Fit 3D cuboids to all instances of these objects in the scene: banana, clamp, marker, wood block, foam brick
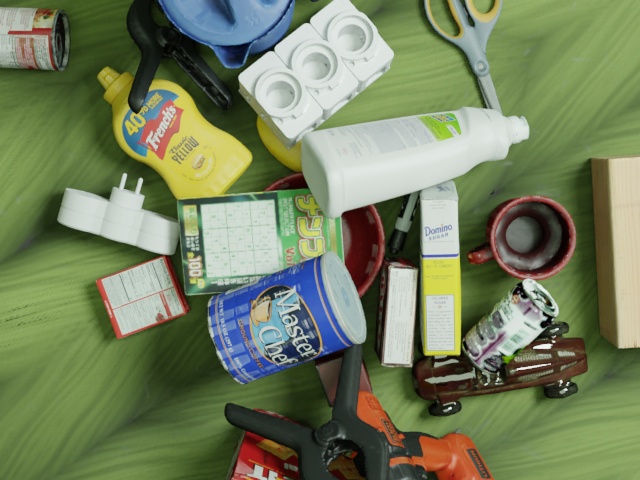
[{"bbox_3d":[0.005,-0.100,1.208,0.198,0.037,0.070,27,96,-2],"label":"banana"},{"bbox_3d":[0.000,0.206,1.089,0.164,0.210,0.036,-24,137,-4],"label":"clamp"},{"bbox_3d":[-0.160,-0.212,1.181,0.120,0.039,0.171,5,69,-33],"label":"clamp"},{"bbox_3d":[0.103,-0.042,1.221,0.020,0.020,0.121,19,95,-1],"label":"marker"},{"bbox_3d":[0.360,0.009,1.186,0.091,0.090,0.206,-4,95,2],"label":"wood block"},{"bbox_3d":[0.026,0.149,1.210,0.053,0.078,0.051,-19,97,2],"label":"foam brick"}]

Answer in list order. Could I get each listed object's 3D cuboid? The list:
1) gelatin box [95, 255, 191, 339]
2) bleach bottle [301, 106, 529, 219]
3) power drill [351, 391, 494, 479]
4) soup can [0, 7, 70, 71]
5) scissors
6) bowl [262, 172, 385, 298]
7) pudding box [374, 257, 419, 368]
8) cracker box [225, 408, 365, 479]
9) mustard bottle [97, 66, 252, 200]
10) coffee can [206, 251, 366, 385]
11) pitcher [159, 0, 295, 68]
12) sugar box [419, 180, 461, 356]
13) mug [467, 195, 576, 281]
[{"bbox_3d":[-0.203,0.064,1.230,0.089,0.030,0.073,-20,93,2],"label":"gelatin box"},{"bbox_3d":[0.111,-0.094,1.154,0.250,0.103,0.068,-12,132,-14],"label":"bleach bottle"},{"bbox_3d":[0.116,0.255,1.150,0.057,0.184,0.187,-45,135,19],"label":"power drill"},{"bbox_3d":[-0.336,-0.224,1.187,0.102,0.068,0.068,2,95,1],"label":"soup can"},{"bbox_3d":[0.193,-0.213,1.206,0.096,0.016,0.202,-35,94,4],"label":"scissors"},{"bbox_3d":[-0.008,0.001,1.208,0.162,0.055,0.162,0,95,1],"label":"bowl"},{"bbox_3d":[0.085,0.079,1.196,0.039,0.090,0.113,2,95,-1],"label":"pudding box"},{"bbox_3d":[-0.019,0.270,1.152,0.164,0.213,0.072,22,100,-1],"label":"cracker box"},{"bbox_3d":[-0.174,-0.123,1.198,0.191,0.058,0.096,43,92,-2],"label":"mustard bottle"},{"bbox_3d":[-0.035,0.083,1.131,0.140,0.102,0.103,-21,95,14],"label":"coffee can"},{"bbox_3d":[-0.085,-0.263,1.091,0.145,0.243,0.149,40,94,-3],"label":"pitcher"},{"bbox_3d":[0.132,0.029,1.174,0.048,0.093,0.176,1,106,4],"label":"sugar box"},{"bbox_3d":[0.220,0.000,1.191,0.117,0.081,0.093,-25,94,3],"label":"mug"}]
